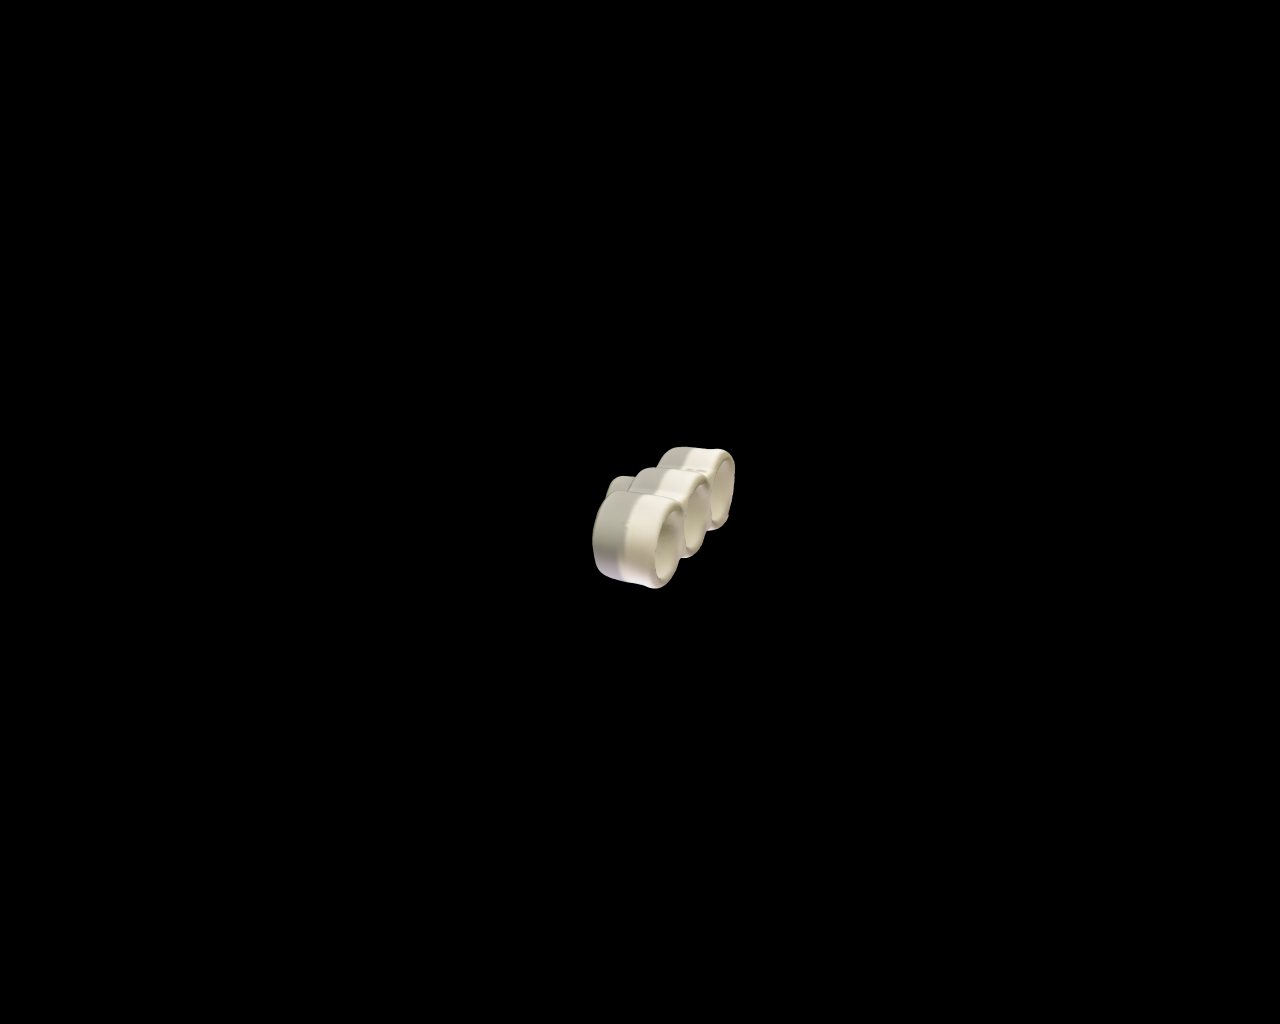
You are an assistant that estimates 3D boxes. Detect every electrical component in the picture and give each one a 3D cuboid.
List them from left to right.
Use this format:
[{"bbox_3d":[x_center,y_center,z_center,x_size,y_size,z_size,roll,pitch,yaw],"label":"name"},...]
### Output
[{"bbox_3d":[0.001,-0.003,0.650,0.074,0.052,0.138,10,24,22],"label":"electrical component"}]
